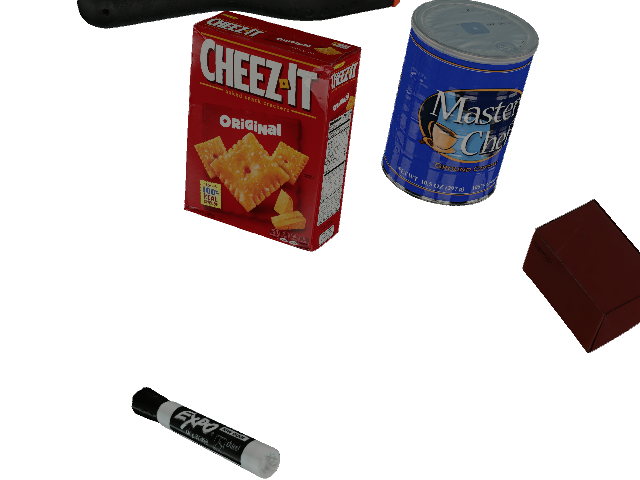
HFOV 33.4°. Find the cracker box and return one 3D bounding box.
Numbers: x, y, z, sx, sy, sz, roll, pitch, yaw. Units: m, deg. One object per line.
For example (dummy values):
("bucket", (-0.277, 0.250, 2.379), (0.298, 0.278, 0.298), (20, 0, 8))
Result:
("cracker box", (-0.055, -0.112, 1.111), (0.164, 0.214, 0.072), (19, 32, 21))

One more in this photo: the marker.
("marker", (-0.075, 0.117, 0.660), (0.121, 0.020, 0.020), (17, 11, 39))

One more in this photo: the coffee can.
("coffee can", (0.113, -0.115, 0.889), (0.102, 0.140, 0.103), (7, 36, -5))

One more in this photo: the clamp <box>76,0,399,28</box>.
("clamp", (-0.044, -0.141, 0.578), (0.171, 0.039, 0.120), (6, 41, 12))

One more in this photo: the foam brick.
("foam brick", (0.181, 0.023, 0.712), (0.051, 0.078, 0.053), (-24, -29, -16))
